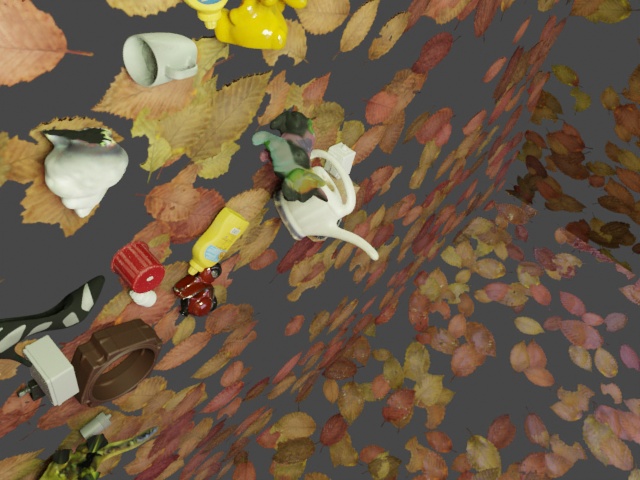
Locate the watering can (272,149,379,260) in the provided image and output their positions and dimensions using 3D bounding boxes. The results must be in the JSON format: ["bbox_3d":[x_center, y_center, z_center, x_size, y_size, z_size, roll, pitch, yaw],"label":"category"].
[{"bbox_3d":[0.004,-0.069,1.368,0.222,0.351,0.104,-29,165,23],"label":"watering can"}]

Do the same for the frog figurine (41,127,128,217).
[{"bbox_3d":[-0.392,-0.101,0.863,0.139,0.123,0.156,-45,152,-61],"label":"frog figurine"}]

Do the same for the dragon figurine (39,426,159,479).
[{"bbox_3d":[-0.669,0.620,1.410,0.412,0.123,0.239,-10,165,-45],"label":"dragon figurine"}]
